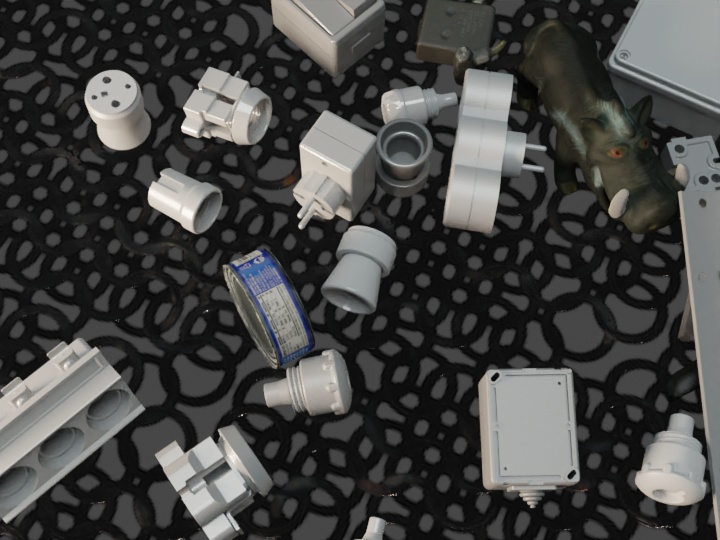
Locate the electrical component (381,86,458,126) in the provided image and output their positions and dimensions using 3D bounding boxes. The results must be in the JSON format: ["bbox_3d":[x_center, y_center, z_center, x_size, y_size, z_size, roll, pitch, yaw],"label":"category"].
[{"bbox_3d":[0.050,-0.136,0.889,0.061,0.035,0.035,-12,67,-9],"label":"electrical component"}]

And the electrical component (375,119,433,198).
[{"bbox_3d":[0.034,-0.088,0.857,0.045,0.055,0.045,0,67,0],"label":"electrical component"}]

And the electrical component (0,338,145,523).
[{"bbox_3d":[-0.225,0.110,0.765,0.121,0.078,0.063,-40,51,-16],"label":"electrical component"}]

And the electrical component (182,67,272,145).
[{"bbox_3d":[-0.106,-0.131,0.880,0.055,0.048,0.066,21,68,16],"label":"electrical component"}]

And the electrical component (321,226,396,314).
[{"bbox_3d":[0.000,0.000,0.825,0.045,0.045,0.055,19,67,7],"label":"electrical component"}]

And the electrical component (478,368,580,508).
[{"bbox_3d":[0.119,0.121,0.769,0.062,0.061,0.096,-1,75,-1],"label":"electrical component"}]

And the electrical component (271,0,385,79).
[{"bbox_3d":[-0.032,-0.223,0.911,0.062,0.061,0.096,-41,73,-16],"label":"electrical component"}]

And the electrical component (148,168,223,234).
[{"bbox_3d":[-0.139,-0.056,0.851,0.046,0.040,0.040,27,69,17],"label":"electrical component"}]

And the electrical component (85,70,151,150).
[{"bbox_3d":[-0.196,-0.130,0.873,0.045,0.055,0.045,0,67,0],"label":"electrical component"}]

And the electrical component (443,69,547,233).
[{"bbox_3d":[0.112,-0.094,0.861,0.074,0.052,0.138,9,68,3],"label":"electrical component"}]

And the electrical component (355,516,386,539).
[{"bbox_3d":[0.005,0.202,0.744,0.035,0.035,0.061,14,65,5],"label":"electrical component"}]

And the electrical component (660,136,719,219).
[{"bbox_3d":[0.259,-0.071,0.852,0.048,0.055,0.066,-10,67,-5],"label":"electrical component"}]

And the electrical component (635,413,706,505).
[{"bbox_3d":[0.226,0.134,0.771,0.048,0.048,0.062,17,61,7],"label":"electrical component"}]

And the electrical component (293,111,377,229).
[{"bbox_3d":[-0.026,-0.065,0.831,0.047,0.083,0.075,30,69,11],"label":"electrical component"}]

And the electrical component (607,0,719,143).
[{"bbox_3d":[0.272,-0.178,0.897,0.109,0.056,0.108,26,69,10],"label":"electrical component"}]

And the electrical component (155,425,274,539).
[{"bbox_3d":[-0.098,0.146,0.755,0.057,0.058,0.078,-34,71,-11],"label":"electrical component"}]

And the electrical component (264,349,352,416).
[{"bbox_3d":[-0.039,0.086,0.789,0.062,0.048,0.048,-11,67,2],"label":"electrical component"}]
